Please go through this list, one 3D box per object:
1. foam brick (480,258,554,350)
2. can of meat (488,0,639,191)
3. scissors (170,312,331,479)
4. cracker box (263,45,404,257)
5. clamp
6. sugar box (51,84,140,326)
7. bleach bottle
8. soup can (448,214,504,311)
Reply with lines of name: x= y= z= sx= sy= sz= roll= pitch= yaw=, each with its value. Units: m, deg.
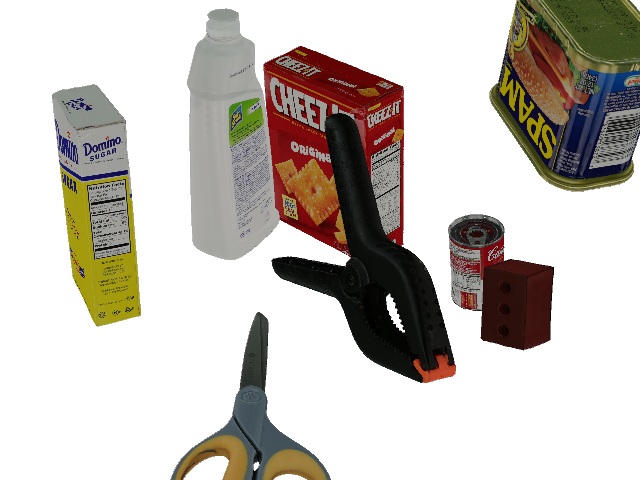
foam brick: x=0.195 y=0.063 z=1.058 sx=0.053 sy=0.078 sz=0.051 roll=11 pitch=18 yaw=41
can of meat: x=0.141 y=-0.092 z=0.592 sx=0.057 sy=0.084 sz=0.102 roll=-10 pitch=47 yaw=-15
scissors: x=-0.024 y=0.104 z=0.621 sx=0.096 sy=0.016 sz=0.201 roll=12 pitch=31 yaw=12
cracker box: x=0.015 y=-0.097 z=1.239 sx=0.164 sy=0.214 sz=0.072 roll=28 pitch=46 yaw=36
clamp: x=0.036 y=0.017 z=0.797 sx=0.036 sy=0.165 sz=0.210 roll=-9 pitch=41 yaw=-33
sugar box: x=-0.184 y=-0.029 z=0.873 sx=0.048 sy=0.176 sz=0.093 roll=-14 pitch=30 yaw=-21
bleach bottle: x=-0.087 y=-0.108 z=1.051 sx=0.068 sy=0.251 sz=0.102 roll=18 pitch=39 yaw=22
soup can: x=0.193 y=0.029 z=1.321 sx=0.068 sy=0.102 sz=0.068 roll=-5 pitch=34 yaw=3
